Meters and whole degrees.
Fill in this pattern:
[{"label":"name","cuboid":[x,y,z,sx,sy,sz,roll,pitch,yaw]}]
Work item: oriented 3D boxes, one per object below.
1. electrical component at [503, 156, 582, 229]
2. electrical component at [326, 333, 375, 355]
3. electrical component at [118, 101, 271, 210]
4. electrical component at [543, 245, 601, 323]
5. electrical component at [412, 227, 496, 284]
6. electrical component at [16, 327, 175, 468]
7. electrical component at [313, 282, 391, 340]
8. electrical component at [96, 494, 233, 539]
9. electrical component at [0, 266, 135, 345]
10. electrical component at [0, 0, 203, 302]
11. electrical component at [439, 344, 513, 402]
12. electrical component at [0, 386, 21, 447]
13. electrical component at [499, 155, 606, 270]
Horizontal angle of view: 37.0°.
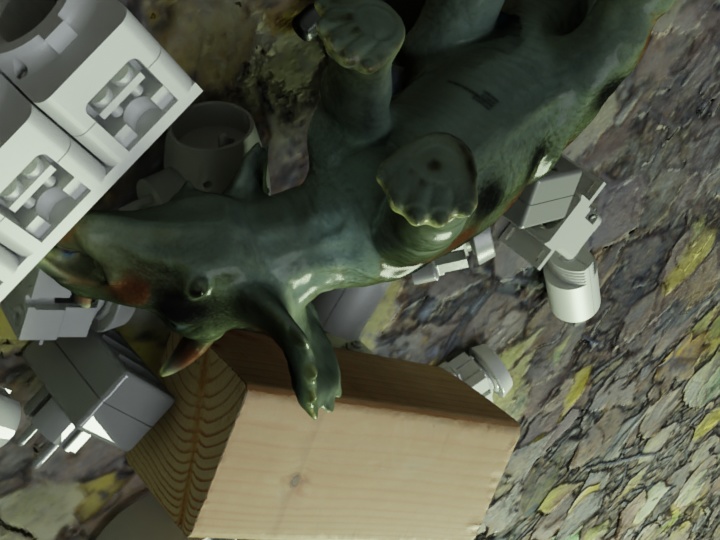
[{"label":"electrical component","cuboid":[0.112,-0.079,0.719,0.047,0.066,0.076,-15,133,-39]},{"label":"electrical component","cuboid":[-0.021,0.088,0.737,0.061,0.062,0.096,-12,131,-41]},{"label":"electrical component","cuboid":[-0.089,-0.038,0.560,0.079,0.043,0.077,-28,140,-27]},{"label":"electrical component","cuboid":[0.173,0.004,0.884,0.043,0.043,0.081,-40,144,-13]},{"label":"electrical component","cuboid":[0.059,-0.024,0.713,0.055,0.066,0.048,-12,143,7]},{"label":"electrical component","cuboid":[-0.153,0.071,0.576,0.076,0.066,0.047,-47,145,-2]},{"label":"electrical component","cuboid":[0.000,0.000,0.693,0.043,0.043,0.081,12,114,-51]},{"label":"electrical component","cuboid":[-0.131,0.197,0.720,0.099,0.064,0.099,-28,140,-27]},{"label":"electrical component","cuboid":[-0.146,0.007,0.542,0.055,0.048,0.066,3,121,-39]},{"label":"electrical component","cuboid":[-0.154,-0.055,0.434,0.150,0.089,0.061,-47,145,-3]},{"label":"electrical component","cuboid":[0.091,0.092,0.878,0.055,0.048,0.066,-33,143,-9]},{"label":"electrical component","cuboid":[-0.201,0.071,0.547,0.040,0.040,0.046,-48,150,-1]},{"label":"electrical component","cuboid":[0.150,-0.041,0.819,0.081,0.042,0.064,-53,149,7]}]
